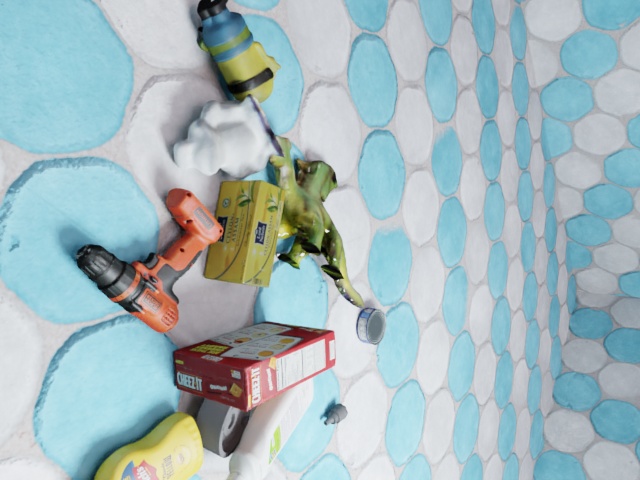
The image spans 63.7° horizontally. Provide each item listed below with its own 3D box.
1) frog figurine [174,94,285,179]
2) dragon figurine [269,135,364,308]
[{"bbox_3d":[-0.157,-0.154,0.834,0.160,0.125,0.134,-29,130,-8],"label":"frog figurine"},{"bbox_3d":[0.003,-0.052,1.025,0.403,0.122,0.248,47,48,-43],"label":"dragon figurine"}]
